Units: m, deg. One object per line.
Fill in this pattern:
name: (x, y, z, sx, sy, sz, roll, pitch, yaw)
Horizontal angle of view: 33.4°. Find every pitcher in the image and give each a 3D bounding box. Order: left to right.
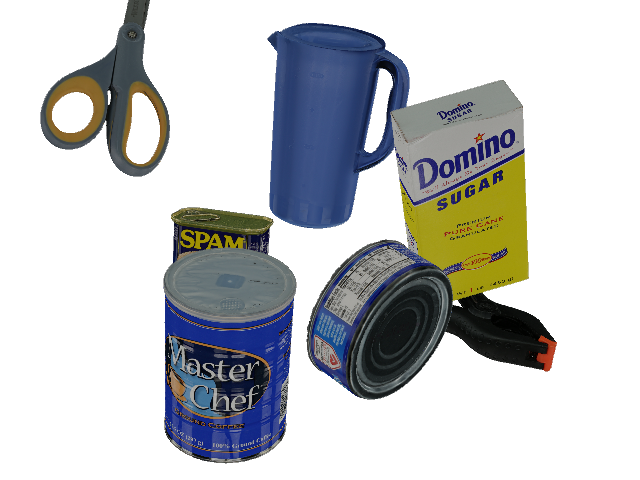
pitcher: (0.010, -0.140, 1.331, 0.144, 0.243, 0.149, -3, 25, -22)

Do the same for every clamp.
clamp: (0.156, 0.073, 1.031, 0.172, 0.039, 0.120, 24, 36, 29)

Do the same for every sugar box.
sugar box: (0.112, -0.032, 0.836, 0.093, 0.176, 0.048, -17, 44, -5)

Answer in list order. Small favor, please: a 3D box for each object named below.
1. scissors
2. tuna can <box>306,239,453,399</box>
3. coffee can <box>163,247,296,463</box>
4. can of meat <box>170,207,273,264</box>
scissors: (-0.153, -0.137, 0.754, 0.096, 0.202, 0.016, -2, -22, -21)
tuna can: (0.035, 0.045, 0.594, 0.034, 0.086, 0.085, 33, 21, 36)
coffee can: (-0.074, 0.091, 0.855, 0.103, 0.140, 0.103, 3, 29, -2)
can of meat: (-0.103, 0.017, 1.098, 0.102, 0.084, 0.057, 8, 16, 13)
